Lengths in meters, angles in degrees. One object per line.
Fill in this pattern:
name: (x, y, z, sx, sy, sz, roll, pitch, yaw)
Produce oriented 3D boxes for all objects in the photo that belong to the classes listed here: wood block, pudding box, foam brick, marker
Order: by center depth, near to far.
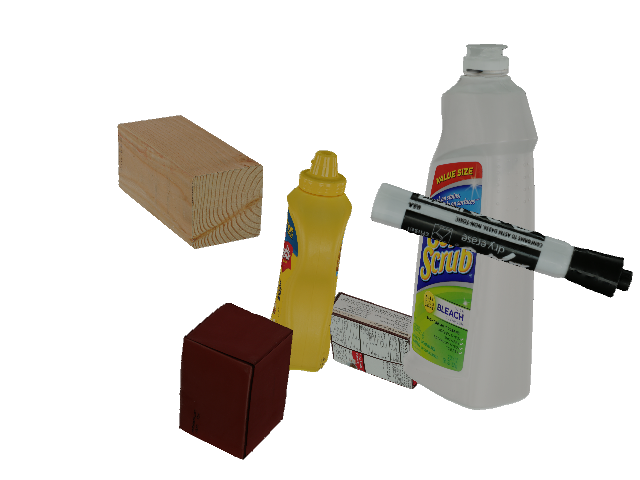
marker: (0.083, 0.000, 0.491, 0.121, 0.020, 0.020, 18, 3, 9)
foam brick: (-0.055, 0.090, 0.689, 0.053, 0.078, 0.051, 22, 34, 22)
pudding box: (0.066, 0.117, 1.250, 0.114, 0.090, 0.039, 16, 46, 24)
wood block: (-0.159, -0.074, 1.273, 0.090, 0.090, 0.206, -12, 28, -31)

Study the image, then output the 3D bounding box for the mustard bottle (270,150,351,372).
mustard bottle: (-0.008, 0.013, 0.951, 0.058, 0.192, 0.096, 7, 20, -6)

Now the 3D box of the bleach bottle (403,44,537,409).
bleach bottle: (0.109, -0.013, 0.762, 0.068, 0.251, 0.103, -9, 17, -28)
